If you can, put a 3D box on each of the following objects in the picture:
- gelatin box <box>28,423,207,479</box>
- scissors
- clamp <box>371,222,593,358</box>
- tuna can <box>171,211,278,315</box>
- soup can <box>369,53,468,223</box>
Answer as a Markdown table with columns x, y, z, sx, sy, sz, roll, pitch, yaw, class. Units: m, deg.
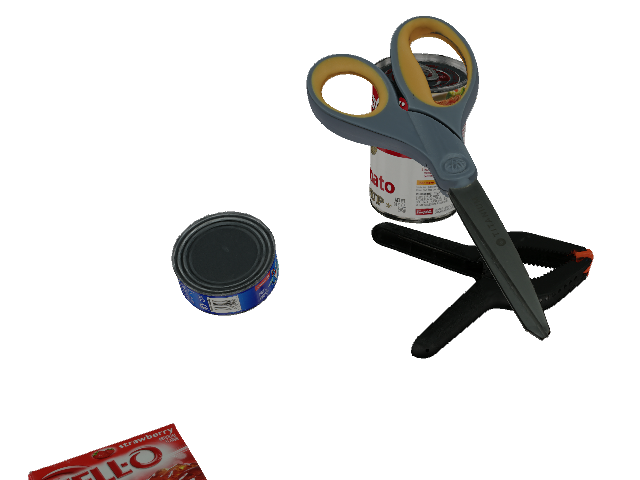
| x | y | z | sx | sy | sz | roll | pitch | yaw | class |
| --- | --- | --- | --- | --- | --- | --- | --- | --- | --- |
| -0.109 | 0.143 | 0.589 | 0.089 | 0.030 | 0.073 | -16 | 28 | -20 | gelatin box |
| 0.043 | -0.034 | 0.501 | 0.096 | 0.201 | 0.016 | -6 | -39 | 4 | scissors |
| 0.161 | 0.041 | 1.019 | 0.210 | 0.164 | 0.036 | -2 | -43 | -5 | clamp |
| -0.077 | 0.019 | 0.881 | 0.086 | 0.086 | 0.034 | 0 | -38 | 7 | tuna can |
| 0.069 | -0.072 | 0.749 | 0.068 | 0.102 | 0.068 | 0 | 30 | 0 | soup can |
